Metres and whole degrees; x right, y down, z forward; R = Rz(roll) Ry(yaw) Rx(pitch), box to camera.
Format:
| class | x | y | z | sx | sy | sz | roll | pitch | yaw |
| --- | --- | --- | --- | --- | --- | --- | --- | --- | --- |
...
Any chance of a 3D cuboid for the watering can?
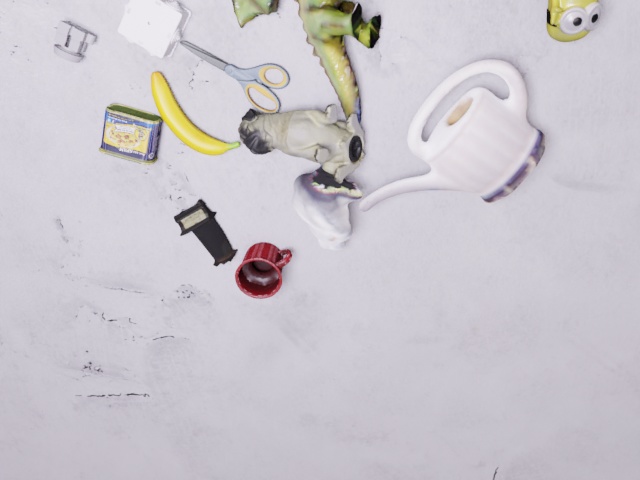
| class | x | y | z | sx | sy | sz | roll | pitch | yaw |
| --- | --- | --- | --- | --- | --- | --- | --- | --- | --- |
| watering can | 0.242 | -0.142 | 0.906 | 0.223 | 0.106 | 0.342 | 32 | 113 | -13 |

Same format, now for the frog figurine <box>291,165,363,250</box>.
| class | x | y | z | sx | sy | sz | roll | pitch | yaw |
| --- | --- | --- | --- | --- | --- | --- | --- | --- | --- |
| frog figurine | 0.003 | -0.048 | 0.962 | 0.139 | 0.124 | 0.156 | 33 | 129 | 24 |

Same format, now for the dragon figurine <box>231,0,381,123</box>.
| class | x | y | z | sx | sy | sz | roll | pitch | yaw |
| --- | --- | --- | --- | --- | --- | --- | --- | --- | --- |
| dragon figurine | -0.031 | -0.375 | 0.829 | 0.243 | 0.125 | 0.400 | 17 | 133 | 15 |
